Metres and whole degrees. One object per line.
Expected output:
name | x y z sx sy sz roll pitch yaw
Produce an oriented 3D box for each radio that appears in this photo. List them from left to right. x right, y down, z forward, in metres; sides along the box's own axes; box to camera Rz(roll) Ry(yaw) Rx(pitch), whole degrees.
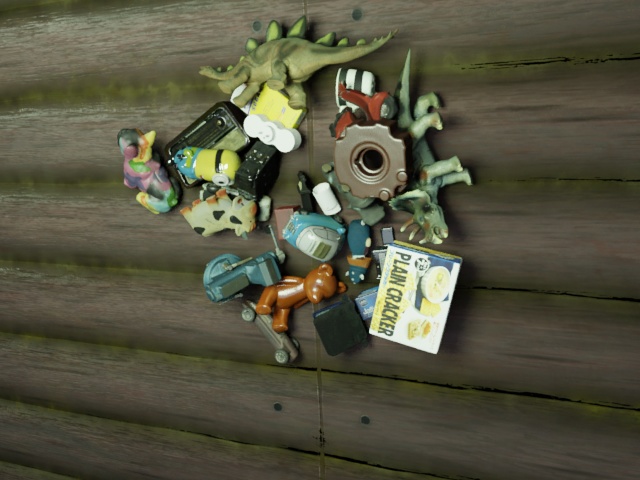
radio | -0.276 -0.242 1.361 0.230 0.073 0.131 -31 91 22

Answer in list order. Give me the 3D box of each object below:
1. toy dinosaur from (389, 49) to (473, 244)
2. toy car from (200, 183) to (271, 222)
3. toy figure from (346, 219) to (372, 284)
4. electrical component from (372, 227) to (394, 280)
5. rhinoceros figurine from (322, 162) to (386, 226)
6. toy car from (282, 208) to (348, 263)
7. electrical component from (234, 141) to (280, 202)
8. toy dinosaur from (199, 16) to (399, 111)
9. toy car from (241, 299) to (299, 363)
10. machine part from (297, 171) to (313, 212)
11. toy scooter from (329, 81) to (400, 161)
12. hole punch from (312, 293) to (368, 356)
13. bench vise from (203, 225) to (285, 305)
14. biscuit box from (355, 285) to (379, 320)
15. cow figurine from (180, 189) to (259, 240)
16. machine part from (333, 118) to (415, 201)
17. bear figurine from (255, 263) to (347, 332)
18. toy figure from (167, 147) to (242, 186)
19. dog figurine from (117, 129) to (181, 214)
toy dinosaur | 0.203 -0.188 1.181 0.192 0.131 0.404 -23 86 22
toy car | -0.219 -0.097 1.382 0.202 0.056 0.073 14 113 18
toy figure | 0.096 0.029 1.291 0.058 0.064 0.154 -5 107 -16
electrical component | 0.165 0.032 1.272 0.075 0.048 0.119 -3 102 20
rhinoceros figurine | 0.076 -0.112 1.243 0.073 0.112 0.190 -35 71 -17
toy car | -0.003 -0.004 1.262 0.109 0.161 0.103 -57 35 22
electrical component | -0.146 -0.170 1.297 0.058 0.114 0.134 29 68 11
toy dinosaur | -0.065 -0.397 1.193 0.472 0.105 0.198 6 70 22
toy car | -0.126 0.231 1.398 0.053 0.089 0.202 -41 85 25
machine part | -0.033 -0.096 1.309 0.039 0.084 0.138 -12 108 -9
toy scooter | 0.076 -0.266 1.163 0.135 0.075 0.184 38 132 -1
hole punch | 0.047 0.215 1.343 0.116 0.092 0.142 -24 90 -8
bench vise | -0.209 0.073 1.354 0.241 0.223 0.128 10 136 55
biscuit box | 0.187 0.130 1.277 0.203 0.059 0.062 -21 94 23
cow figurine | -0.235 -0.056 1.319 0.195 0.085 0.127 -15 113 33
machine part | 0.110 -0.167 1.118 0.180 0.056 0.179 11 117 23
bear figurine | -0.043 0.140 1.332 0.196 0.132 0.120 -10 135 26
toy figure | -0.275 -0.184 1.293 0.180 0.082 0.089 17 110 18
dog figurine | -0.432 -0.181 1.352 0.191 0.108 0.219 47 155 6
